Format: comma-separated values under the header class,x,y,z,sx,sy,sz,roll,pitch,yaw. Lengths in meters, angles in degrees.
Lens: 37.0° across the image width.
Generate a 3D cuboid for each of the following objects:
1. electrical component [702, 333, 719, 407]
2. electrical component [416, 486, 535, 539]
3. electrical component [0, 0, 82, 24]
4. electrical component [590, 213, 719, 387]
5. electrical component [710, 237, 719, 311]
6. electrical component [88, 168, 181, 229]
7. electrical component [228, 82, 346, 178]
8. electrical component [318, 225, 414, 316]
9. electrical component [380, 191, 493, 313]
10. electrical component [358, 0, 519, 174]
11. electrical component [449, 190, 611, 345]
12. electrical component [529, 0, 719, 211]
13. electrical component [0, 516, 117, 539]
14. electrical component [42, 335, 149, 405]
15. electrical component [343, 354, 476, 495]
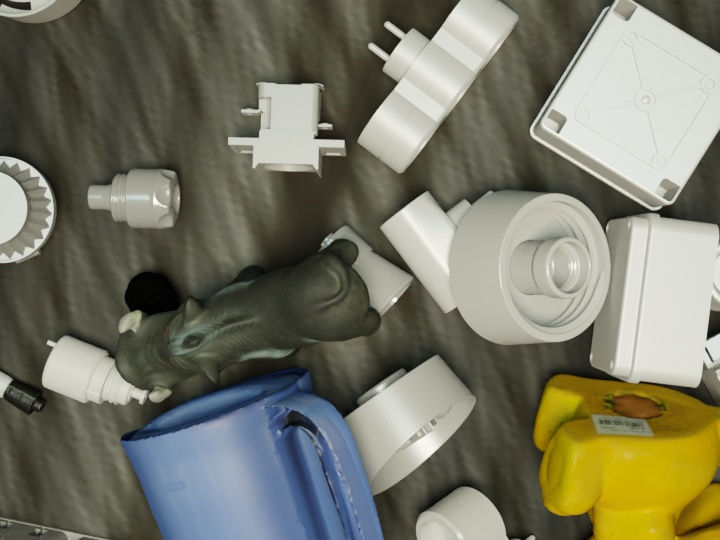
class,x,y,z,sx,sy,sz,roll,pitch,yaw
electrical component,0.301,0.058,0.743,0.121,0.063,0.078,-28,89,2
electrical component,0.104,0.214,0.755,0.074,0.052,0.138,-26,82,-37
electrical component,-0.237,-0.225,0.757,0.099,0.064,0.099,0,90,2
electrical component,0.200,0.020,0.738,0.057,0.078,0.113,7,90,-1
electrical component,0.259,0.002,0.752,0.055,0.047,0.055,0,90,2
electrical component,-0.161,-0.051,0.766,0.062,0.043,0.043,2,90,3
electrical component,-0.050,-0.100,0.763,0.081,0.042,0.063,2,89,1
electrical component,0.000,0.000,0.763,0.065,0.044,0.044,43,91,6
electrical component,0.068,-0.023,0.759,0.079,0.043,0.077,-37,89,1
electrical component,0.041,-0.144,0.755,0.074,0.052,0.138,37,91,1
electrical component,0.121,-0.002,0.725,0.108,0.060,0.108,0,90,-32
electrical component,0.193,-0.114,0.749,0.109,0.056,0.108,32,91,1
electrical component,-0.220,0.243,0.760,0.186,0.060,0.105,11,91,2
electrical component,-0.189,0.076,0.768,0.078,0.040,0.040,21,91,2
electrical component,0.031,0.105,0.736,0.099,0.099,0.064,-35,83,1
